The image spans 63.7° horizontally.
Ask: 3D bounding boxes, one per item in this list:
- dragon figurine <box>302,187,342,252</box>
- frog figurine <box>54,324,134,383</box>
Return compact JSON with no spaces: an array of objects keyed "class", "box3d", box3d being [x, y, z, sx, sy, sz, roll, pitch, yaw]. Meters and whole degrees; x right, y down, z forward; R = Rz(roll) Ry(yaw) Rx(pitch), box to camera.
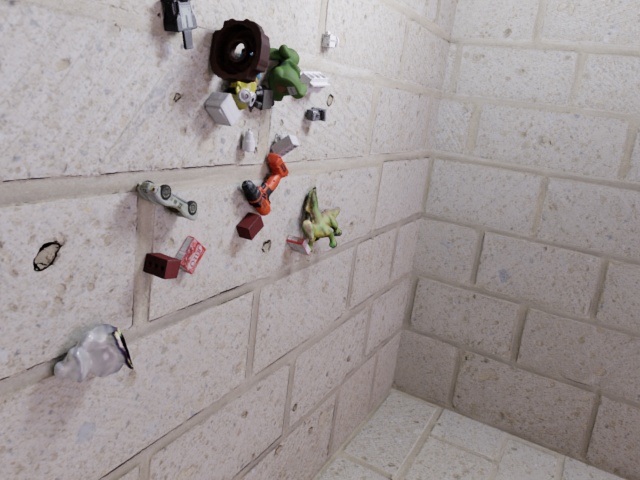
[{"class":"dragon figurine","box3d":[0.006,-0.106,2.111,0.420,0.122,0.237,-69,152,-52]},{"class":"frog figurine","box3d":[-0.546,0.279,1.232,0.160,0.125,0.134,-20,138,-16]}]
